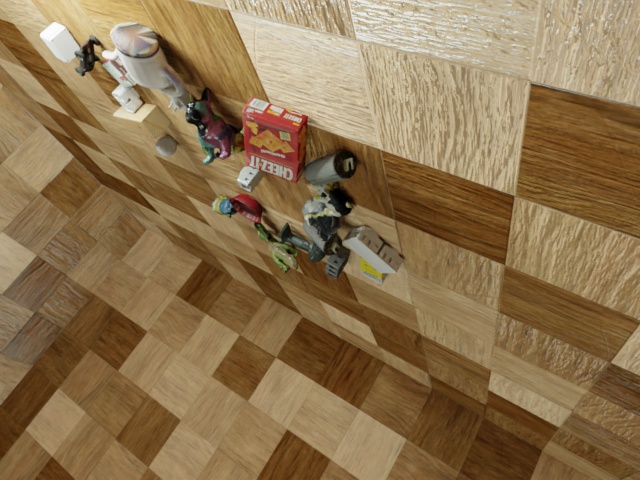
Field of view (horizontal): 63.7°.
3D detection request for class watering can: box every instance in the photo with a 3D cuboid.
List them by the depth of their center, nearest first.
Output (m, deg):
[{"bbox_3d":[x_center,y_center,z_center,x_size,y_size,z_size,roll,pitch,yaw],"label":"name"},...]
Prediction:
[{"bbox_3d":[-0.542,-0.534,1.500,0.349,0.105,0.220,30,160,15],"label":"watering can"}]

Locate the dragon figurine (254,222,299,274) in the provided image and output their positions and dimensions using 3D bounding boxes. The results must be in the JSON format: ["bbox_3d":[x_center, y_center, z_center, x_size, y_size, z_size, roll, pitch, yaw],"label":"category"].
[{"bbox_3d":[-0.205,0.017,2.232,0.241,0.123,0.411,44,173,-12],"label":"dragon figurine"}]

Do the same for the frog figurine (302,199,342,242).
[{"bbox_3d":[0.005,-0.087,1.728,0.136,0.121,0.162,31,-161,-16],"label":"frog figurine"}]
